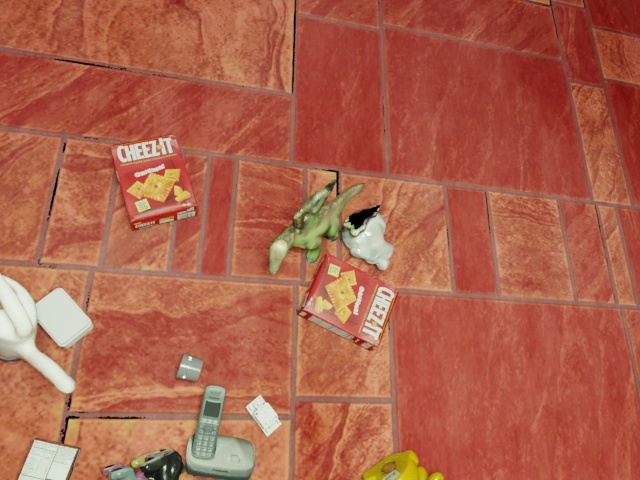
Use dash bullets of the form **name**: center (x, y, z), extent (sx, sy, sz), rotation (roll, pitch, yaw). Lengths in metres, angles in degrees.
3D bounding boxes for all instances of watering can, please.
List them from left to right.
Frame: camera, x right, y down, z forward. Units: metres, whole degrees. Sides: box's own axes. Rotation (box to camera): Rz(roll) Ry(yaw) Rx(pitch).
- **watering can**: center (-0.606, 0.185, 1.023), extent (0.105, 0.220, 0.349), rotation (-31, 80, -42)

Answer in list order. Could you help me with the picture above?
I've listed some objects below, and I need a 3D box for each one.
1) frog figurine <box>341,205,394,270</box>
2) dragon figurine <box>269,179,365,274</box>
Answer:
- **frog figurine**: center (0.134, 0.000, 1.380), extent (0.156, 0.122, 0.140), rotation (60, 43, -30)
- **dragon figurine**: center (0.004, -0.065, 1.282), extent (0.122, 0.238, 0.416), rotation (40, 67, 6)
